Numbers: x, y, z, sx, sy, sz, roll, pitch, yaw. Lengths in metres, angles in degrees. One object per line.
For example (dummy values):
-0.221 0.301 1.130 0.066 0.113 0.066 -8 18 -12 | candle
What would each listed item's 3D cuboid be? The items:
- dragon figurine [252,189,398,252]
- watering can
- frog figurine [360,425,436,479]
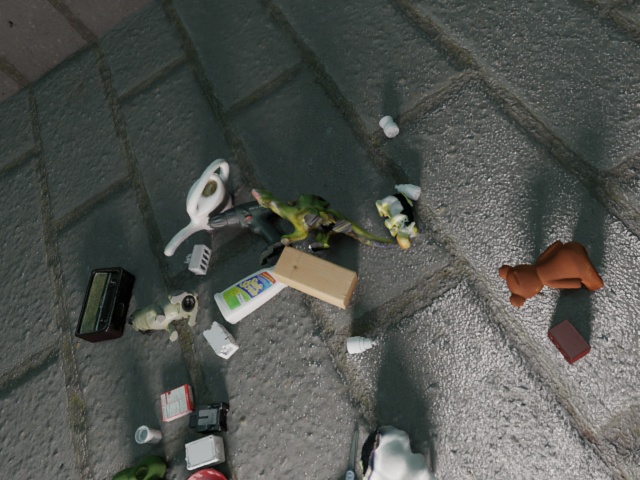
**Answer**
0.004 -0.074 1.463 0.409 0.120 0.248 11 31 -16 | dragon figurine
-0.364 -0.085 1.594 0.104 0.221 0.352 21 73 12 | watering can
0.174 0.492 1.138 0.159 0.120 0.140 20 59 -8 | frog figurine
